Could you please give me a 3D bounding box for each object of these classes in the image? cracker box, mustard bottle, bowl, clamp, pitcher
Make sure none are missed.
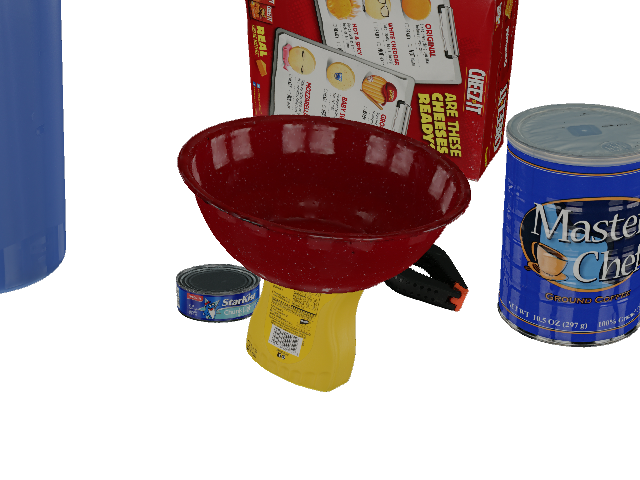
[{"bbox_3d":[0.046,-0.157,0.866,0.214,0.164,0.072,17,43,22],"label":"cracker box"},{"bbox_3d":[-0.004,0.023,0.891,0.096,0.192,0.058,23,23,31],"label":"mustard bottle"},{"bbox_3d":[0.000,-0.016,0.596,0.162,0.055,0.162,6,27,-3],"label":"bowl"},{"bbox_3d":[0.077,0.015,1.244,0.164,0.036,0.210,-22,52,-40],"label":"clamp"},{"bbox_3d":[-0.232,-0.087,0.674,0.149,0.243,0.145,-3,26,-11],"label":"pitcher"}]

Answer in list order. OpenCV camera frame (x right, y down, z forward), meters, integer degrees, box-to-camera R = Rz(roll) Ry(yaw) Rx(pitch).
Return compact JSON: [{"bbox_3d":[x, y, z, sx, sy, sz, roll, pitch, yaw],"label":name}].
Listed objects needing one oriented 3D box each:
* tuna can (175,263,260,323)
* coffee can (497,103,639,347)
[{"bbox_3d":[-0.104,0.053,1.086,0.086,0.034,0.086,2,18,-1],"label":"tuna can"},{"bbox_3d":[0.177,-0.012,0.739,0.103,0.140,0.103,-2,26,1],"label":"coffee can"}]
